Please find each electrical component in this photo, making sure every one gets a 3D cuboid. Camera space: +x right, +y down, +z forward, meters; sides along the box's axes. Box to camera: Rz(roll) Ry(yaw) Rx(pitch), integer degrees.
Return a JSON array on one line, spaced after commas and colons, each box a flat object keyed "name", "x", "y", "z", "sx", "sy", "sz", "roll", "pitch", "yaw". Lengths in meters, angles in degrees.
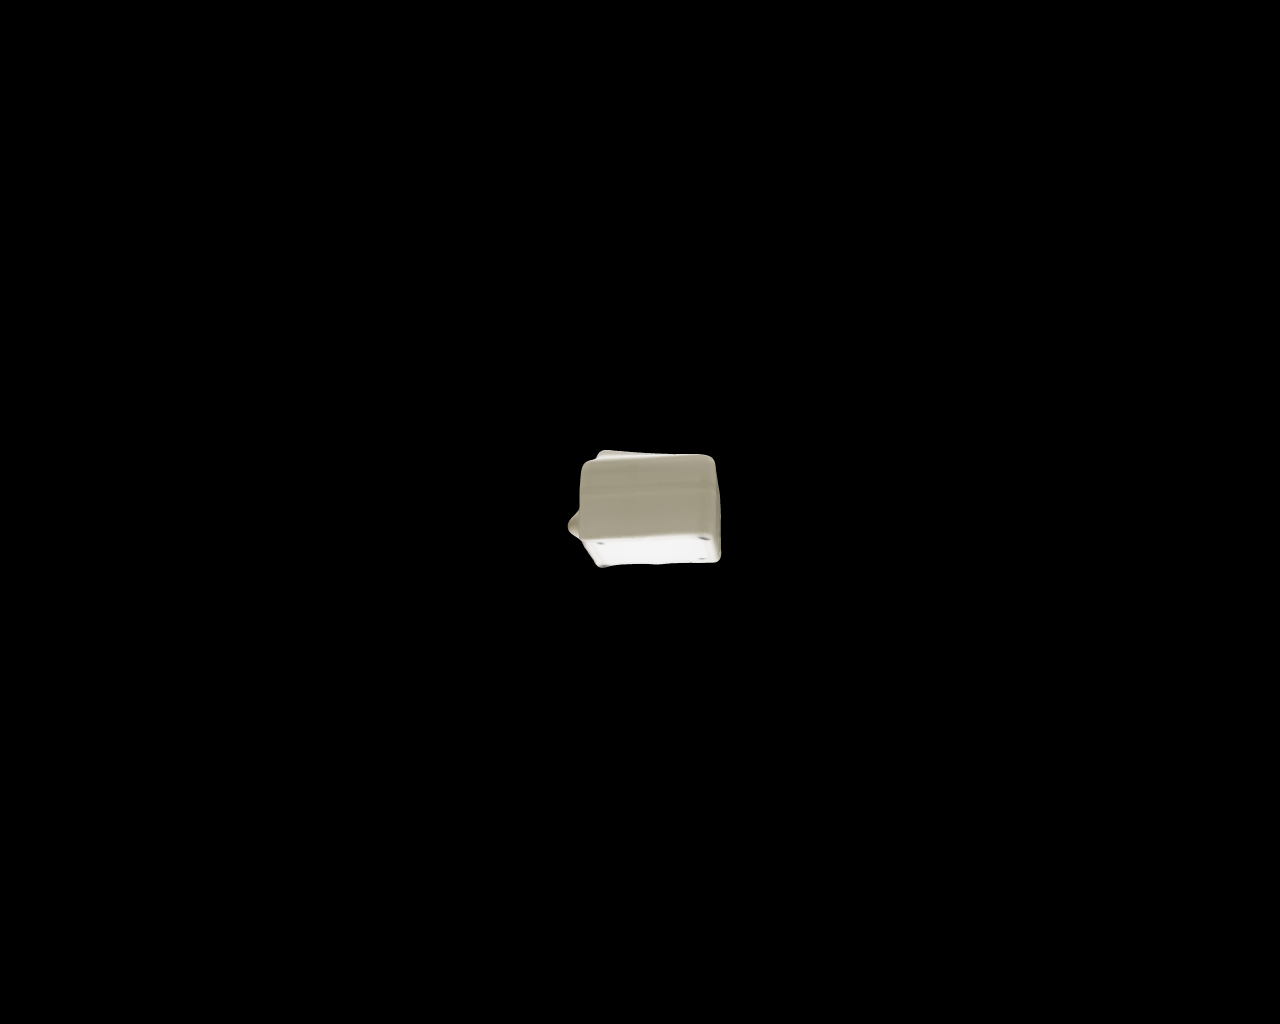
[{"name": "electrical component", "x": 0.001, "y": -0.003, "z": 0.650, "sx": 0.096, "sy": 0.061, "sz": 0.061, "roll": -2, "pitch": -19, "yaw": 7}]
